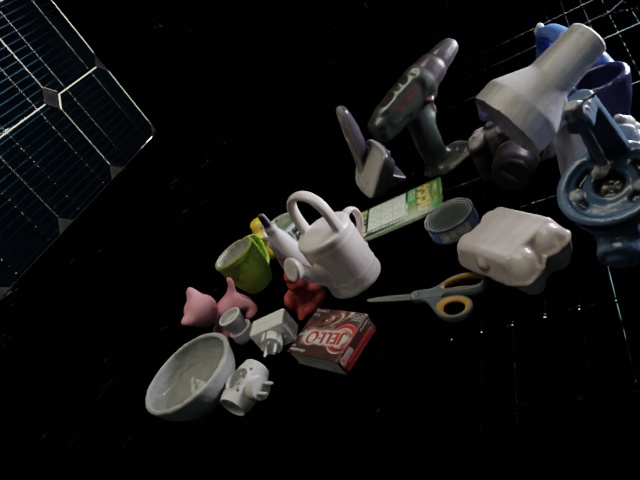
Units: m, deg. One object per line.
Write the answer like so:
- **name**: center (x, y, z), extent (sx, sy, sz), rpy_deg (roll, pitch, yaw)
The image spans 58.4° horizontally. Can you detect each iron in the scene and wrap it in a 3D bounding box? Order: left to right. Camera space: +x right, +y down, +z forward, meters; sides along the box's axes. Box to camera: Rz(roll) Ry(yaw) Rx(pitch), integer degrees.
- **iron**: center (0.447, -0.346, 1.070), extent (0.118, 0.142, 0.258), rpy_deg (-30, 26, 12)

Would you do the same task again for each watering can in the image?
- **watering can**: center (0.010, 0.003, 0.950), extent (0.100, 0.194, 0.173), rpy_deg (-18, 31, 33)

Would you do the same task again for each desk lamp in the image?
- **desk lamp**: center (0.353, -0.181, 0.823), extent (0.203, 0.214, 0.117), rpy_deg (-34, 26, 4)

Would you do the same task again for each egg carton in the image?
- **egg carton**: center (0.258, 0.013, 0.776), extent (0.107, 0.069, 0.150), rpy_deg (-42, 26, -13)

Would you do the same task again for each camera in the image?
- **camera**: center (0.310, -0.148, 0.950), extent (0.142, 0.101, 0.137), rpy_deg (-12, 35, 40)

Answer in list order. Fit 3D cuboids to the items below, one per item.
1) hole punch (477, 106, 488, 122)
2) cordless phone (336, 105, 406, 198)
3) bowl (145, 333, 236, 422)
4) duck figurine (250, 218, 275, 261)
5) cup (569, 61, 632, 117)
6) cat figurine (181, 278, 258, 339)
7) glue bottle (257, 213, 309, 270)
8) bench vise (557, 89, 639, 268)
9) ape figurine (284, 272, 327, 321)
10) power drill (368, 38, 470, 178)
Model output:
- **hole punch**: center (0.350, -0.237, 1.061), extent (0.101, 0.091, 0.109), rpy_deg (-21, 29, 28)
- **cordless phone**: center (0.088, -0.186, 1.187), extent (0.094, 0.185, 0.147), rpy_deg (-36, 26, 1)
- **bowl**: center (-0.199, 0.238, 0.946), extent (0.167, 0.075, 0.167), rpy_deg (-28, 27, 16)
- **duck figurine**: center (-0.116, -0.016, 1.262), extent (0.077, 0.086, 0.104), rpy_deg (-18, 31, 32)
- **cup**: center (0.442, -0.209, 0.899), extent (0.118, 0.095, 0.091), rpy_deg (-43, 27, -15)
- **cat figurine**: center (-0.201, 0.127, 1.086), extent (0.128, 0.118, 0.067), rpy_deg (-42, 27, -13)
- **glue bottle**: center (-0.061, 0.018, 1.035), extent (0.077, 0.173, 0.037), rpy_deg (1, 44, 51)
- **bench vise**: center (0.339, -0.102, 0.698), extent (0.121, 0.220, 0.207), rpy_deg (-21, 29, 27)
- **ape figurine**: center (-0.032, 0.081, 0.988), extent (0.077, 0.092, 0.076), rpy_deg (-13, 34, 38)
- **power drill**: center (0.210, -0.237, 1.097), extent (0.230, 0.209, 0.075), rpy_deg (-39, 26, -7)
